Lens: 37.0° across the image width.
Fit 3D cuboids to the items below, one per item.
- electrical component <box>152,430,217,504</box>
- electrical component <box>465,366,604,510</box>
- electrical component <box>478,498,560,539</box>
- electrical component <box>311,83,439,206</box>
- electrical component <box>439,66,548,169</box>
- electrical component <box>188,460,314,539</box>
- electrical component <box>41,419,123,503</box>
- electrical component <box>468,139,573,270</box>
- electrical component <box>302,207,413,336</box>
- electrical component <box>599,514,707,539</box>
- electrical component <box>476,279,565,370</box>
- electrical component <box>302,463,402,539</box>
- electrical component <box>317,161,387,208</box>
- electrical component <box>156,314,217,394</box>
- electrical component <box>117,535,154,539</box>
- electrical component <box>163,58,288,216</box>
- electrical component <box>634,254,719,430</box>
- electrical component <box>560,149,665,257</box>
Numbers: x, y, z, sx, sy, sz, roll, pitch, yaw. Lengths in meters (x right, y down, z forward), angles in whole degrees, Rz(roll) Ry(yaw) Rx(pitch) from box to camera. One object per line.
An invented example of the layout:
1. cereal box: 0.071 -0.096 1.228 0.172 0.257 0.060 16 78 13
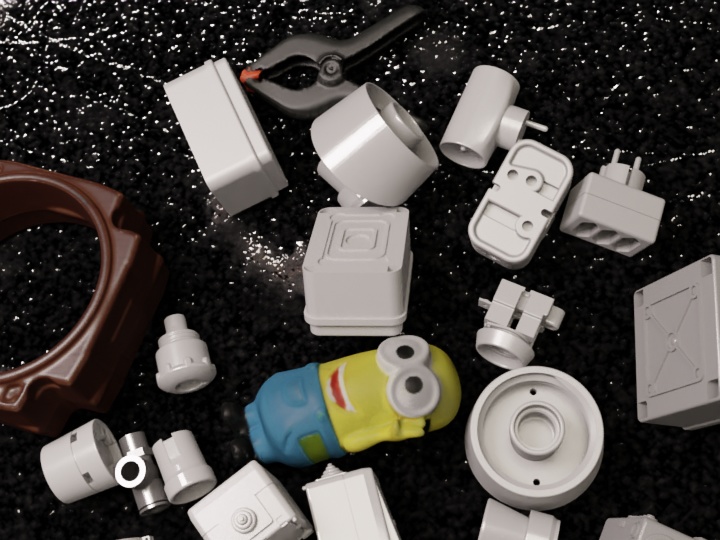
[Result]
1. electrical component: -0.140 0.155 0.849 0.040 0.040 0.046 -28 64 -3
2. electrical component: 0.133 0.125 0.817 0.108 0.060 0.108 -2 71 6
3. electrical component: 0.117 0.199 0.802 0.055 0.045 0.045 13 74 10
4. electrical component: 0.015 -0.102 0.877 0.064 0.099 0.099 -39 70 19
5. electrical component: 0.118 -0.123 0.910 0.079 0.044 0.077 21 75 13
6. electrical component: -0.081 0.178 0.779 0.062 0.096 0.061 -37 70 -7
7. electrical component: -0.220 0.153 0.852 0.047 0.055 0.055 -25 70 2
8. electrical component: 0.130 -0.051 0.871 0.054 0.059 0.095 29 88 11
9. electrical component: 0.000 0.000 0.847 0.078 0.057 0.113 0 29 6
10. electrical component: 0.194 0.222 0.758 0.048 0.099 0.099 24 75 0
11. electrical component: 0.122 0.045 0.853 0.066 0.048 0.055 22 68 13
12. electrical component: -0.002 0.190 0.809 0.061 0.061 0.096 -16 71 1
13. electrical component: -0.003 -0.075 0.908 0.045 0.045 0.055 -33 72 -5
14. electrical component: -0.146 0.067 0.878 0.048 0.048 0.062 -18 63 0
15. electrical component: -0.159 0.231 0.766 0.089 0.150 0.061 -15 71 1
16. electrical component: -0.113 -0.113 0.916 0.057 0.078 0.113 -26 71 1
17. electrical component: 0.255 0.056 0.796 0.056 0.109 0.108 8 71 -16
18. electrical component: 0.208 -0.061 0.870 0.066 0.047 0.076 20 74 -4
